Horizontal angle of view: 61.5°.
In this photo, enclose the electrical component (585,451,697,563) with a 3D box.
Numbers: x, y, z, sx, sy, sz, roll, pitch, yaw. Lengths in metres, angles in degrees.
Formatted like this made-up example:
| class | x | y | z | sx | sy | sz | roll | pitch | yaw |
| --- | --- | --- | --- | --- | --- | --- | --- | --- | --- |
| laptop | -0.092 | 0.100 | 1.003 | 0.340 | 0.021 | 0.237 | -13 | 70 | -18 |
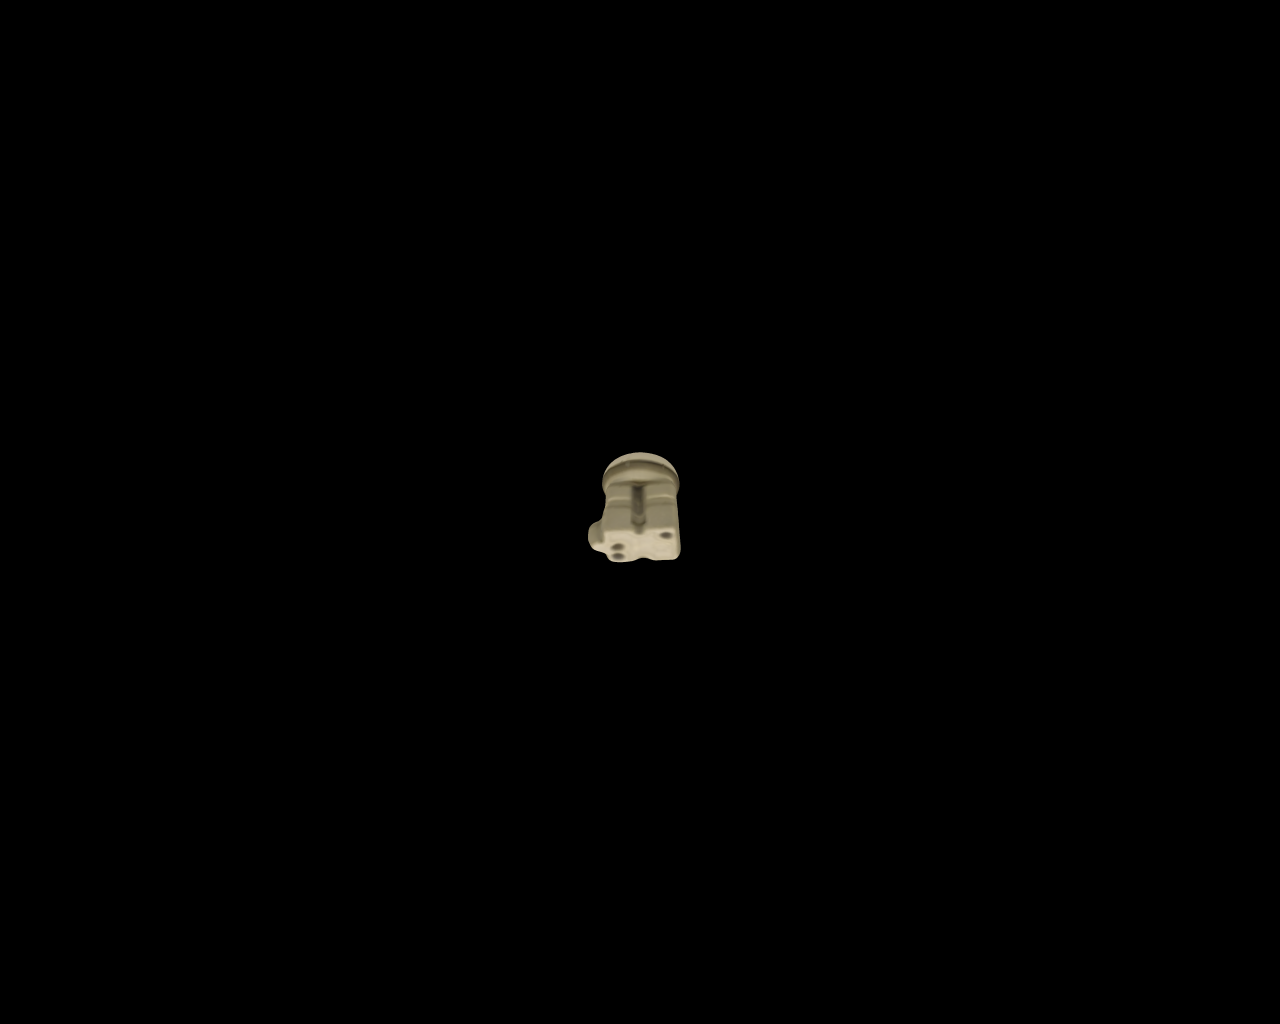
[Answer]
| class | x | y | z | sx | sy | sz | roll | pitch | yaw |
| --- | --- | --- | --- | --- | --- | --- | --- | --- | --- |
| electrical component | 0.001 | -0.003 | 0.650 | 0.066 | 0.055 | 0.048 | -2 | -36 | 2 |
